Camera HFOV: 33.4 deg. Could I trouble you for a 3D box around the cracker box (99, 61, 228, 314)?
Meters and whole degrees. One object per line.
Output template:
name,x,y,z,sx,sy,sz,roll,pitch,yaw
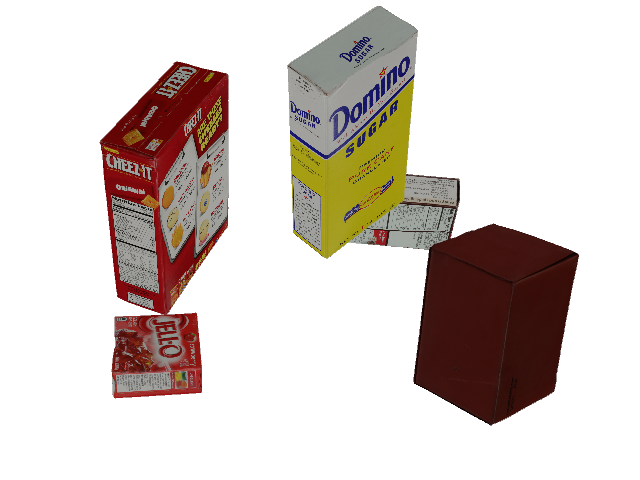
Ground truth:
cracker box,-0.160,-0.056,1.132,0.072,0.214,0.164,16,43,14

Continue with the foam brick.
foam brick,0.083,0.039,0.515,0.052,0.078,0.051,-17,32,-40

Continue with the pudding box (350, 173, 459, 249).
pudding box,0.078,-0.030,1.066,0.113,0.039,0.090,4,-30,0

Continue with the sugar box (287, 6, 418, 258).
sugar box,0.023,-0.075,0.787,0.093,0.176,0.048,-38,62,-26

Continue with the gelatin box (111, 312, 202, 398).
gelatin box,-0.138,0.095,0.904,0.073,0.030,0.089,-2,28,-7
